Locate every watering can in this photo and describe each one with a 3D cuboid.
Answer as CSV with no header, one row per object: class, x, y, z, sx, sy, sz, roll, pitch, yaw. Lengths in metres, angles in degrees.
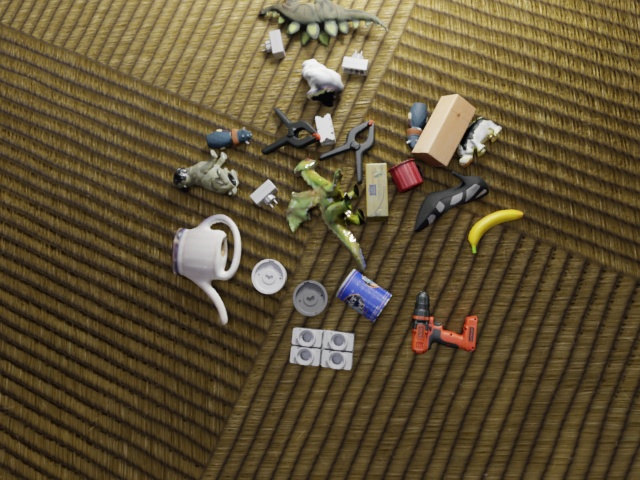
watering can,-0.368,0.088,1.643,0.224,0.103,0.350,4,82,10

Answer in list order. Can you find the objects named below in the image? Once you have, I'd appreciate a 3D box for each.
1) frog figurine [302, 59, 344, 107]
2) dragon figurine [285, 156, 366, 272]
frog figurine,0.007,-0.538,1.700,0.137,0.121,0.162,1,69,-25
dragon figurine,0.005,-0.083,1.643,0.241,0.121,0.415,-13,76,23
